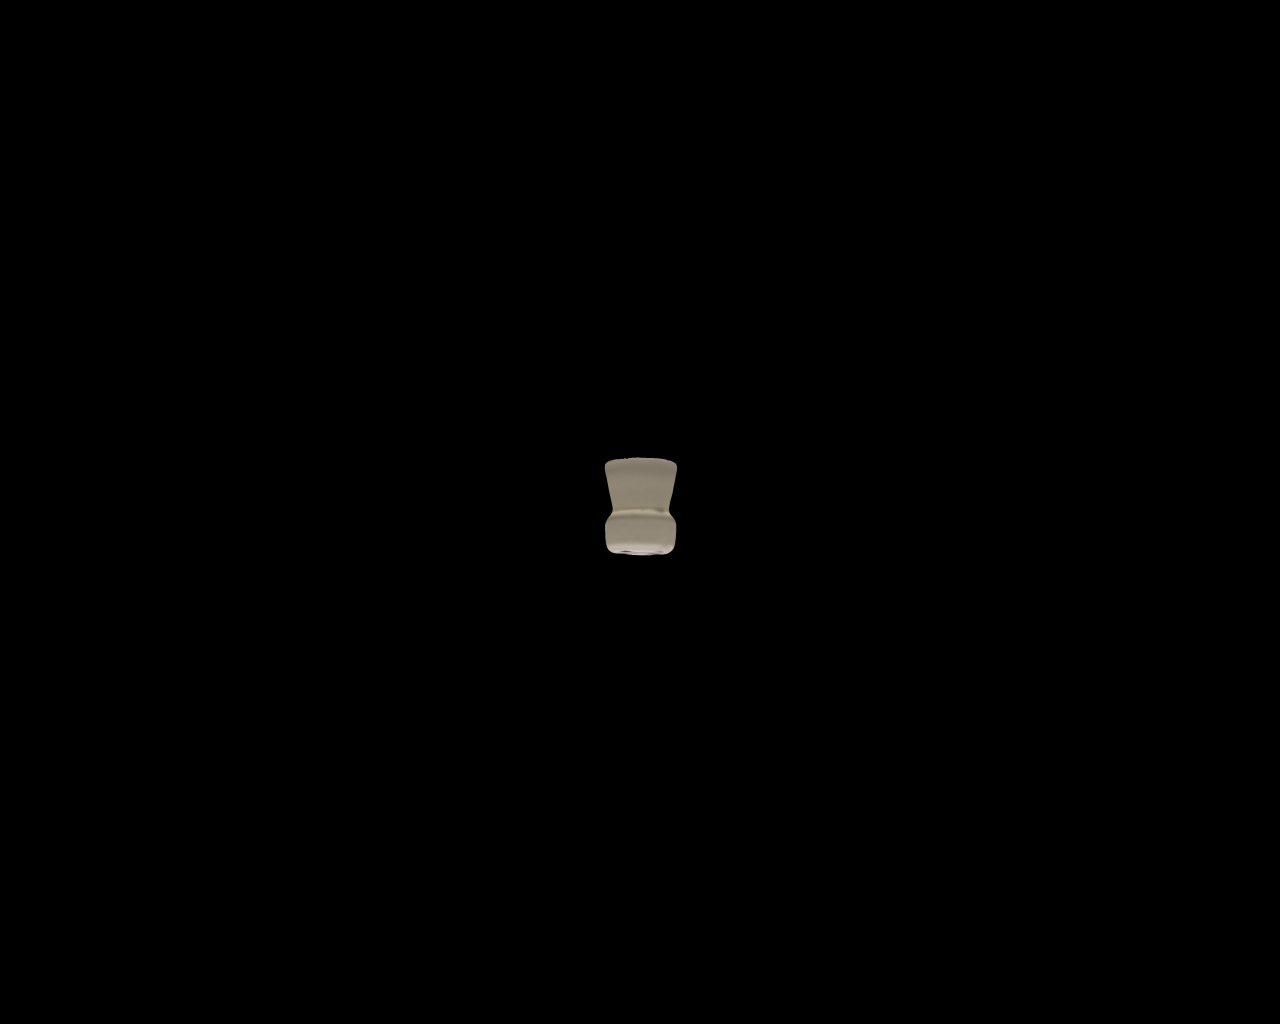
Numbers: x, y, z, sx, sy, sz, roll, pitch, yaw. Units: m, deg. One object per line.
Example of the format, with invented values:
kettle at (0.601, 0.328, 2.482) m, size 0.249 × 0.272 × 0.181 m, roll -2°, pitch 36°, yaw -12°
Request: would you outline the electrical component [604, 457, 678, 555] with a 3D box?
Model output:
electrical component at (0.001, -0.003, 0.650) m, size 0.045 × 0.055 × 0.045 m, roll 0°, pitch -6°, yaw 0°
